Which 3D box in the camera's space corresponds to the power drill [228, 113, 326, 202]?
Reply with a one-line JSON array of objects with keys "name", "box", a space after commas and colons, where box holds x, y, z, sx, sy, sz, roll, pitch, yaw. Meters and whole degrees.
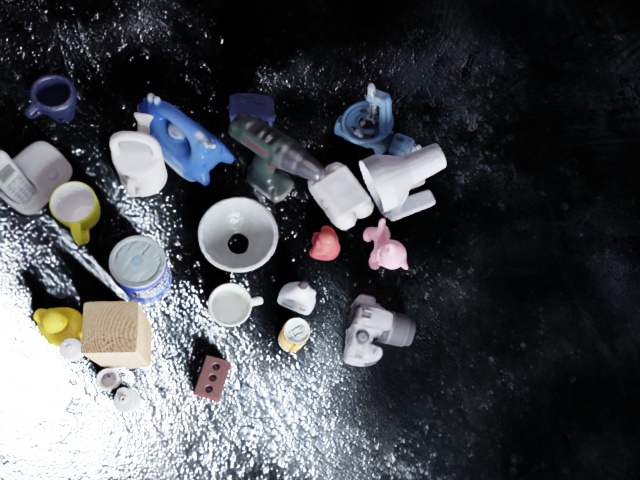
[{"name": "power drill", "box": [-0.094, -0.164, 1.218, 0.229, 0.208, 0.076, 36, 69, 4]}]

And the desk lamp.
[{"name": "desk lamp", "box": [0.177, -0.128, 1.251, 0.203, 0.213, 0.118, -22, 76, -16]}]

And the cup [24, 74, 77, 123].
[{"name": "cup", "box": [-0.575, -0.287, 1.235, 0.091, 0.095, 0.118, 39, 69, 5]}]

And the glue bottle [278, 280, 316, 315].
[{"name": "glue bottle", "box": [-0.040, 0.108, 1.153, 0.078, 0.173, 0.037, 24, 69, -1]}]

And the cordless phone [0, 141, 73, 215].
[{"name": "cordless phone", "box": [-0.584, -0.145, 1.136, 0.094, 0.185, 0.148, 33, 69, 3]}]

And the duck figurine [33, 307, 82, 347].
[{"name": "duck figurine", "box": [-0.499, 0.162, 1.099, 0.104, 0.086, 0.077, 24, 69, -1]}]

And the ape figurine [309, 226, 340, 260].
[{"name": "ape figurine", "box": [0.011, 0.004, 1.241, 0.076, 0.092, 0.078, 45, 70, 7]}]

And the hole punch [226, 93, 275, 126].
[{"name": "hole punch", "box": [-0.159, -0.296, 1.314, 0.109, 0.091, 0.101, -1, 71, -10]}]

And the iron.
[{"name": "iron", "box": [-0.310, -0.244, 1.243, 0.258, 0.141, 0.119, 40, 69, 5]}]

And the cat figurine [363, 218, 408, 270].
[{"name": "cat figurine", "box": [0.146, 0.014, 1.248, 0.067, 0.117, 0.128, -9, 73, -12]}]

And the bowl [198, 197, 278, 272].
[{"name": "bowl", "box": [-0.174, -0.002, 1.219, 0.167, 0.074, 0.167, 3, 71, -9]}]

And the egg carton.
[{"name": "egg carton", "box": [0.045, -0.100, 1.295, 0.107, 0.069, 0.150, -34, 80, -19]}]

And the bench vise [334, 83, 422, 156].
[{"name": "bench vise", "box": [0.146, -0.266, 1.289, 0.207, 0.219, 0.121, 12, 70, -5]}]

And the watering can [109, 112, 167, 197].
[{"name": "watering can", "box": [-0.377, -0.180, 1.180, 0.101, 0.194, 0.173, -15, 74, -14]}]

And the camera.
[{"name": "camera", "box": [0.127, 0.193, 1.192, 0.137, 0.100, 0.143, 13, 69, -5]}]
